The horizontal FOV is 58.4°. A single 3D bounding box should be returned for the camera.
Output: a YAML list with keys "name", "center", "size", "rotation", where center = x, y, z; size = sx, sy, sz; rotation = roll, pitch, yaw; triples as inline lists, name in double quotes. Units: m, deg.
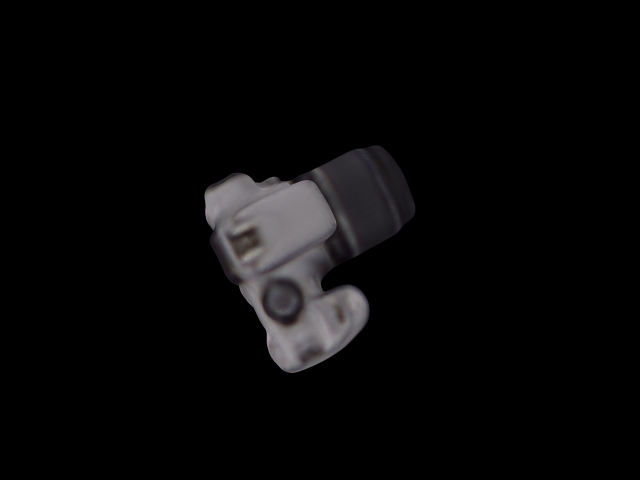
- name: "camera"
  center: [0.004, 0.001, 0.400]
  size: [0.137, 0.101, 0.143]
  rotation: [-28, 83, -4]
